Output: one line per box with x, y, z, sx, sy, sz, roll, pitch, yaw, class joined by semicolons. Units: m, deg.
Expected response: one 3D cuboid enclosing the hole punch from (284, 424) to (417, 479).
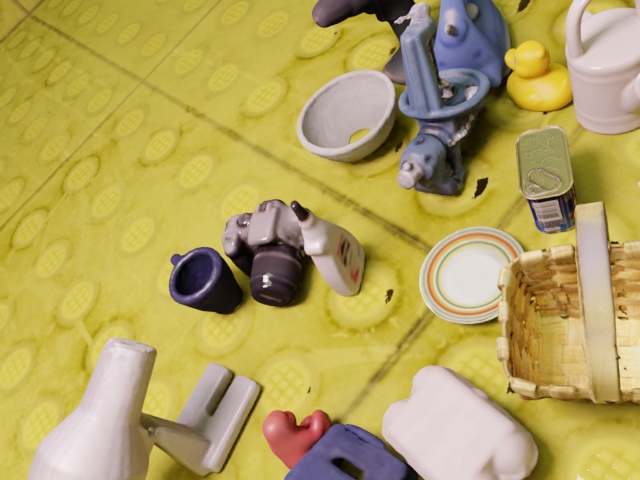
0.031;0.250;0.601;0.108;0.091;0.101;19;71;39;hole punch

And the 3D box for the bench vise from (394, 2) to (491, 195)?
0.151;-0.173;0.733;0.121;0.220;0.207;-7;56;28;bench vise

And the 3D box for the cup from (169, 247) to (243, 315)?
-0.167;0.065;0.848;0.117;0.095;0.092;28;76;41;cup

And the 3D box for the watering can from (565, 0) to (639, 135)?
0.344;-0.218;0.663;0.101;0.195;0.172;-42;47;-1;watering can

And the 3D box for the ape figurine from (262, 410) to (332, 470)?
-0.032;0.223;0.658;0.077;0.092;0.076;-9;55;27;ape figurine

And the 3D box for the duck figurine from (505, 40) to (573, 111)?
0.295;-0.228;0.774;0.077;0.086;0.104;-48;48;-6;duck figurine

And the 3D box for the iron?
0.214;-0.340;0.863;0.118;0.142;0.258;-9;55;26;iron

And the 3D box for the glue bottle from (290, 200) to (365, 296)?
0.007;0.003;0.731;0.037;0.174;0.078;-8;55;27;glue bottle

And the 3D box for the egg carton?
0.139;0.201;0.584;0.107;0.070;0.149;-49;48;-7;egg carton

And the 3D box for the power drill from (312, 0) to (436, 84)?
0.106;-0.350;0.890;0.075;0.209;0.230;30;78;41;power drill

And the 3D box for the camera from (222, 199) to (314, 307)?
-0.078;0.020;0.820;0.142;0.101;0.137;-10;55;26;camera

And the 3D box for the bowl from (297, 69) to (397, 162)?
0.052;-0.181;0.898;0.167;0.075;0.167;-16;52;22;bowl

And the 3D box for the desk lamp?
-0.206;0.218;0.685;0.117;0.214;0.203;12;66;37;desk lamp
